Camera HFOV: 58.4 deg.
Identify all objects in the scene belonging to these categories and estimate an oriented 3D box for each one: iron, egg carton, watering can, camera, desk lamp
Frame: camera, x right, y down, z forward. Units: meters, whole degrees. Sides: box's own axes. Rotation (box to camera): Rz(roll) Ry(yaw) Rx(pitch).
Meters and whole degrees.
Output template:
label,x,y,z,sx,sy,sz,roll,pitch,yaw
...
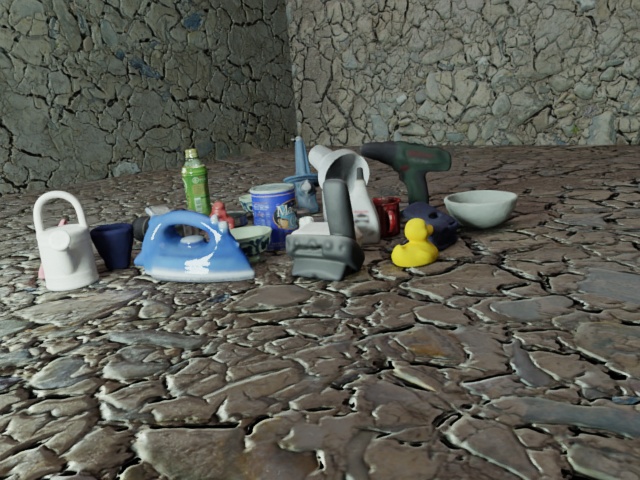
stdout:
label,x,y,z,sx,sy,sz,roll,pitch,yaw
iron,-0.247,0.003,1.147,0.257,0.141,0.119,1,15,23
egg carton,0.011,0.004,1.200,0.150,0.069,0.107,0,15,18
watering can,-0.512,-0.002,1.154,0.101,0.194,0.172,-17,18,-39
camera,-0.401,-0.040,1.457,0.136,0.101,0.143,2,16,27
desk lamp,0.031,-0.124,1.406,0.118,0.214,0.202,-11,15,-23

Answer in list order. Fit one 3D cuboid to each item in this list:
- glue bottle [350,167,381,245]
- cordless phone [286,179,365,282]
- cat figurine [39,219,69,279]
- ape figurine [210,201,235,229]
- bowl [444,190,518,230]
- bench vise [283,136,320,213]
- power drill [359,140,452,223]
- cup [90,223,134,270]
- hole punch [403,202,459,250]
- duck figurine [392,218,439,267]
label,x,y,z,sx,sy,sz,roll,pitch,yaw
glue bottle,0.093,-0.077,1.278,0.078,0.173,0.037,-3,14,7
cordless phone,0.004,-0.024,1.078,0.147,0.185,0.094,2,16,25
cat figurine,-0.574,0.014,1.267,0.067,0.118,0.128,-4,14,6
ape figurine,-0.260,-0.053,1.477,0.078,0.092,0.076,-6,14,-3
bowl,0.377,-0.067,1.343,0.167,0.075,0.167,-5,14,1
bench vise,-0.038,-0.196,1.703,0.122,0.220,0.206,-11,15,-22
power drill,0.221,-0.153,1.462,0.229,0.208,0.075,-5,14,0
cup,-0.459,0.015,1.273,0.092,0.095,0.117,-13,16,-29
hole punch,0.239,-0.034,1.225,0.100,0.091,0.109,5,17,34
duck figurine,0.184,0.002,1.115,0.105,0.086,0.077,-15,17,-34
